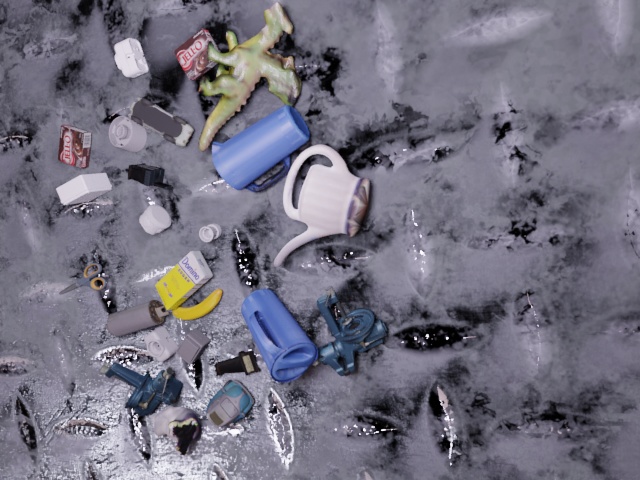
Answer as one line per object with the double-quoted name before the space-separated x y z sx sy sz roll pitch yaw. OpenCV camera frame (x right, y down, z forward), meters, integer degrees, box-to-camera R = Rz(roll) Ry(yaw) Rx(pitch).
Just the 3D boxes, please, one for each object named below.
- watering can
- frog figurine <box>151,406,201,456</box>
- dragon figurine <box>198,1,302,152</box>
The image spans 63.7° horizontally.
"watering can" 0.004 -0.067 1.328 0.225 0.344 0.105 17 14 14
"frog figurine" -0.448 0.573 1.604 0.124 0.135 0.159 -47 29 -25
"dragon figurine" -0.170 -0.404 1.330 0.243 0.405 0.123 15 16 6
